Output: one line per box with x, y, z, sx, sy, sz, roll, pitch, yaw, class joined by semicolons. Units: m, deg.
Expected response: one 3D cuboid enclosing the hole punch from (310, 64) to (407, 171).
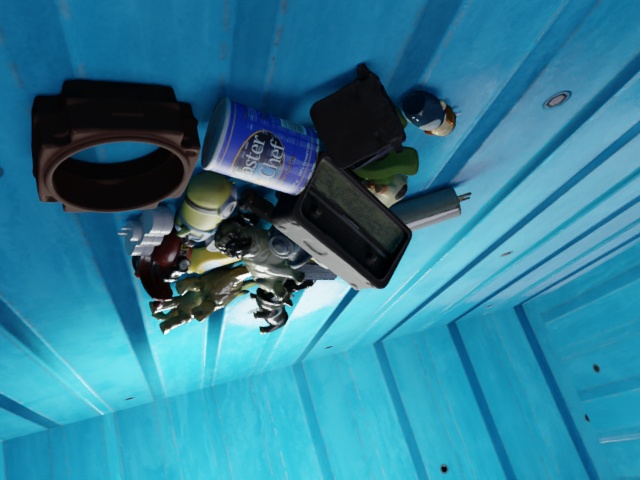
0.062;-0.172;0.808;0.116;0.142;0.092;-25;174;15;hole punch

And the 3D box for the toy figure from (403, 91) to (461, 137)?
0.193;-0.209;0.918;0.064;0.057;0.154;15;-177;36;toy figure

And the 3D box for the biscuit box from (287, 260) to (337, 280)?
-0.029;0.059;1.350;0.202;0.059;0.062;5;130;-46;biscuit box

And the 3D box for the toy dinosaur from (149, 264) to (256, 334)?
-0.249;0.117;1.275;0.472;0.105;0.198;-23;180;36;toy dinosaur

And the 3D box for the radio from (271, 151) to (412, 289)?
0.038;-0.023;0.887;0.229;0.131;0.073;39;155;-23;radio

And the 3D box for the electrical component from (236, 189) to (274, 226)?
-0.124;-0.058;1.027;0.045;0.078;0.102;-54;169;-12;electrical component

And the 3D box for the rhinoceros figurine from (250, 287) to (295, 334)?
-0.118;0.162;1.355;0.112;0.073;0.190;-7;137;-7;rhinoceros figurine

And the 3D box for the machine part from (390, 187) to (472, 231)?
0.244;-0.067;1.283;0.243;0.079;0.079;-19;159;1;machine part

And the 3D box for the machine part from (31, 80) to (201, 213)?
-0.276;-0.116;0.728;0.201;0.087;0.201;-5;157;-31;machine part

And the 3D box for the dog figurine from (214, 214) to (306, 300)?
-0.137;0.029;1.075;0.190;0.121;0.172;23;138;-23;dog figurine

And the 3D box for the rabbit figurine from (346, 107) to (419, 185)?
0.093;-0.135;0.942;0.159;0.121;0.170;-28;173;7;rabbit figurine

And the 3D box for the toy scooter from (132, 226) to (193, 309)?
-0.310;0.057;1.067;0.184;0.135;0.075;-34;152;34;toy scooter

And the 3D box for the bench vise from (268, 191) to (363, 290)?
0.005;-0.008;1.002;0.129;0.240;0.224;-38;-166;28;bench vise

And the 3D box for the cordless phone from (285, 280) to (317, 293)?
-0.082;0.110;1.493;0.147;0.088;0.184;-16;170;-5;cordless phone

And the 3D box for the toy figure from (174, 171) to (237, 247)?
-0.212;-0.052;0.951;0.089;0.082;0.180;7;152;-35;toy figure

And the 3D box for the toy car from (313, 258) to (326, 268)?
0.014;-0.020;1.147;0.056;0.074;0.201;-38;148;-37;toy car

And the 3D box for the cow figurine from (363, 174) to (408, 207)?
0.113;-0.083;1.138;0.127;0.085;0.195;3;150;-33;cow figurine
